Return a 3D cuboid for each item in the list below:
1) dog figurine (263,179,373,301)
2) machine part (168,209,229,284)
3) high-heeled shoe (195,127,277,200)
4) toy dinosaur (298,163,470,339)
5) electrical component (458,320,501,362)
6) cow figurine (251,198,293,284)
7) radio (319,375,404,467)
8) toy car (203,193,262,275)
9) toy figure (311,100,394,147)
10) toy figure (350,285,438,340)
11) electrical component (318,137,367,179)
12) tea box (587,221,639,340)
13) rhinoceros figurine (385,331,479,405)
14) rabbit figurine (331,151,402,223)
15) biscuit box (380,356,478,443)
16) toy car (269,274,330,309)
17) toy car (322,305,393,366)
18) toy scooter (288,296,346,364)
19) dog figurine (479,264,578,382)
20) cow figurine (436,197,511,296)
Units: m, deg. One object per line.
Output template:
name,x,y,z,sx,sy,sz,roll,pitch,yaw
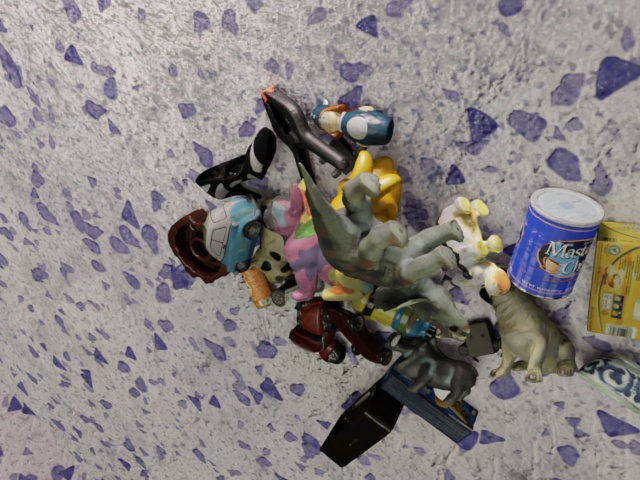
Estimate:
dog figurine,-0.002,-0.003,0.973,0.192,0.108,0.219,-3,105,16
machine part,-0.265,0.014,1.233,0.180,0.056,0.179,16,125,24
high-heeled shoe,-0.168,-0.153,1.034,0.145,0.086,0.248,19,147,-2
toy dinosaur,0.082,0.018,0.817,0.404,0.131,0.192,30,131,-25
electrical component,0.305,0.191,1.014,0.102,0.045,0.078,-28,73,37
cow figurine,-0.091,0.005,1.104,0.127,0.085,0.194,16,122,24
radio,0.100,0.408,1.211,0.073,0.131,0.229,40,131,4
toy car,-0.178,-0.015,1.055,0.103,0.109,0.161,10,117,-21
toy figure,0.049,-0.200,0.913,0.155,0.057,0.064,17,87,23
toy figure,0.146,0.130,1.038,0.180,0.082,0.089,26,165,19
electrical component,0.041,-0.153,0.967,0.063,0.021,0.094,48,131,-3
tea box,0.467,0.063,0.817,0.098,0.068,0.169,8,121,26
rhinoceros figurine,0.211,0.244,1.051,0.191,0.073,0.112,22,98,33
rabbit figurine,0.075,-0.062,0.905,0.122,0.173,0.162,40,135,9
biscuit box,0.229,0.335,1.135,0.203,0.059,0.062,35,131,7
toy car,-0.028,0.095,1.129,0.202,0.073,0.056,-26,103,39
toy car,0.079,0.192,1.106,0.089,0.053,0.202,13,150,46
toy scooter,-0.015,0.193,1.186,0.135,0.075,0.183,11,128,27
dog figurine,0.364,0.135,0.922,0.121,0.172,0.190,-10,81,48
cow figurine,0.245,0.021,0.885,0.098,0.068,0.167,-39,60,50
